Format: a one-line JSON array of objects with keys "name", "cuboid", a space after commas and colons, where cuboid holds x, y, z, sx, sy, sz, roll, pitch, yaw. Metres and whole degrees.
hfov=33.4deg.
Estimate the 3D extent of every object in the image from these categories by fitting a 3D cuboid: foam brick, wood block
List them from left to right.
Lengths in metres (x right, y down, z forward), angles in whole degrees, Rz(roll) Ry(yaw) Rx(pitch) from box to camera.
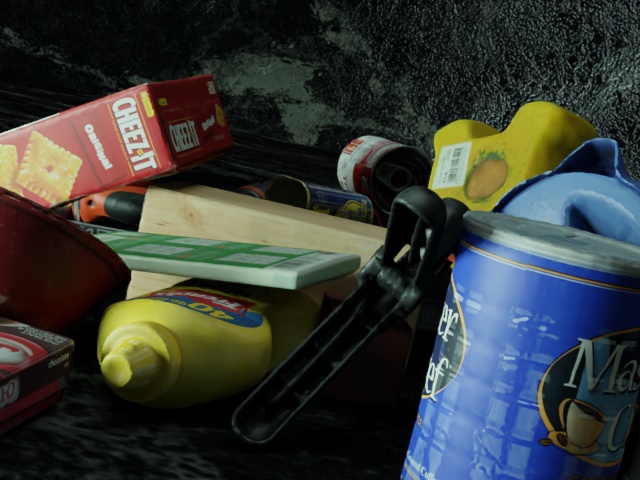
[{"name": "wood block", "cuboid": [-0.025, 0.023, 0.784, 0.206, 0.090, 0.090, 13, 8, 7]}, {"name": "foam brick", "cuboid": [0.025, 0.068, 0.684, 0.051, 0.053, 0.078, 12, 9, -6]}]

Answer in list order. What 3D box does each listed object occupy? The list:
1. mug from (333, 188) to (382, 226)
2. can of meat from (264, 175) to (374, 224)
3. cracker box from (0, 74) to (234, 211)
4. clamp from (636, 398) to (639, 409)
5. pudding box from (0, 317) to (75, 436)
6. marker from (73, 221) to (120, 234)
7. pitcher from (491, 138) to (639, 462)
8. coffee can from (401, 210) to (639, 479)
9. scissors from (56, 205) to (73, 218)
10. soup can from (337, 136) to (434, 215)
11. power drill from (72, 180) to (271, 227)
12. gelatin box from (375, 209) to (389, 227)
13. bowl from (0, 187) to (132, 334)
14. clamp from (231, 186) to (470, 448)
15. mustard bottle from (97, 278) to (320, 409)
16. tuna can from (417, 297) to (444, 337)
[{"name": "mug", "cuboid": [0.001, 0.001, 1.023, 0.117, 0.093, 0.081, -24, 4, 2]}, {"name": "can of meat", "cuboid": [-0.006, 0.001, 0.919, 0.083, 0.102, 0.058, 8, 8, -42]}, {"name": "cracker box", "cuboid": [-0.190, -0.061, 0.825, 0.214, 0.072, 0.164, -16, 8, 13]}, {"name": "clamp", "cuboid": [0.277, 0.133, 0.681, 0.172, 0.039, 0.120, 9, 6, 34]}, {"name": "pudding box", "cuboid": [-0.186, 0.056, 0.502, 0.113, 0.039, 0.090, 14, 9, 10]}, {"name": "marker", "cuboid": [-0.218, -0.008, 0.943, 0.121, 0.020, 0.020, 11, 9, -9]}, {"name": "pitcher", "cuboid": [0.208, 0.039, 0.661, 0.242, 0.149, 0.145, 2, 49, -48]}, {"name": "coffee can", "cuboid": [0.104, 0.065, 0.522, 0.103, 0.140, 0.103, 12, 9, -2]}, {"name": "scissors", "cuboid": [-0.268, -0.042, 1.103, 0.096, 0.016, 0.201, 14, 8, 10]}, {"name": "soup can", "cuboid": [0.063, -0.063, 1.037, 0.068, 0.068, 0.102, 9, 8, -20]}, {"name": "power drill", "cuboid": [-0.131, -0.039, 1.038, 0.188, 0.057, 0.184, 14, 23, 28]}, {"name": "gelatin box", "cuboid": [0.082, 0.007, 1.074, 0.030, 0.089, 0.073, -32, 20, -8]}, {"name": "bowl", "cuboid": [-0.190, 0.015, 0.593, 0.162, 0.055, 0.162, 18, -20, 6]}, {"name": "clamp", "cuboid": [0.045, 0.016, 0.580, 0.036, 0.165, 0.209, 42, 32, 10]}, {"name": "mustard bottle", "cuboid": [-0.071, 0.056, 0.607, 0.096, 0.058, 0.191, 12, 8, 16]}, {"name": "tuna can", "cuboid": [0.071, 0.054, 0.910, 0.086, 0.034, 0.086, 12, 9, -2]}]
